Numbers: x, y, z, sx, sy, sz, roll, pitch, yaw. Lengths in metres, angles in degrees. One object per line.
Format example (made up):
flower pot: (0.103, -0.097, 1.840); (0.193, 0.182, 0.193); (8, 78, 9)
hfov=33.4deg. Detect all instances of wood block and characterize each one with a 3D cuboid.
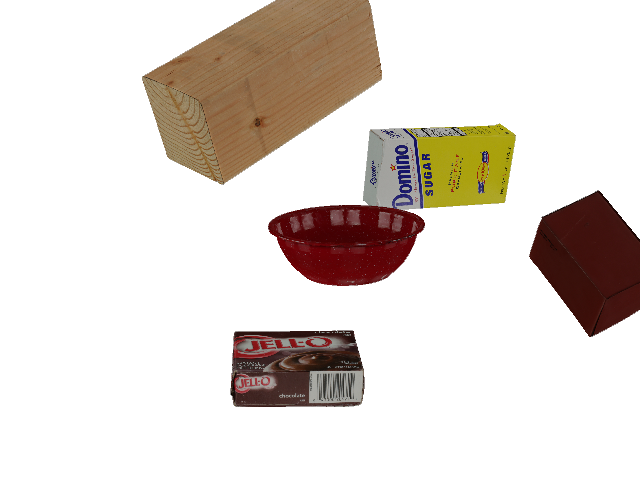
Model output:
wood block: (-0.049, -0.151, 0.995); (0.205, 0.091, 0.090); (-36, 42, -28)

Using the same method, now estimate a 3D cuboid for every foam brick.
foam brick: (0.192, 0.016, 0.746); (0.051, 0.078, 0.053); (-23, -30, -15)

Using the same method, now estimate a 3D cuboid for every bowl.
bowl: (0.027, 0.007, 1.099); (0.162, 0.055, 0.162); (-2, 15, 0)

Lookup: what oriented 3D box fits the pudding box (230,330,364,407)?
pudding box: (-0.021, 0.111, 0.936); (0.113, 0.039, 0.090); (2, 18, -5)

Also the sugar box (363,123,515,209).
sugar box: (0.142, -0.088, 1.280); (0.176, 0.093, 0.048); (-6, 26, -21)
